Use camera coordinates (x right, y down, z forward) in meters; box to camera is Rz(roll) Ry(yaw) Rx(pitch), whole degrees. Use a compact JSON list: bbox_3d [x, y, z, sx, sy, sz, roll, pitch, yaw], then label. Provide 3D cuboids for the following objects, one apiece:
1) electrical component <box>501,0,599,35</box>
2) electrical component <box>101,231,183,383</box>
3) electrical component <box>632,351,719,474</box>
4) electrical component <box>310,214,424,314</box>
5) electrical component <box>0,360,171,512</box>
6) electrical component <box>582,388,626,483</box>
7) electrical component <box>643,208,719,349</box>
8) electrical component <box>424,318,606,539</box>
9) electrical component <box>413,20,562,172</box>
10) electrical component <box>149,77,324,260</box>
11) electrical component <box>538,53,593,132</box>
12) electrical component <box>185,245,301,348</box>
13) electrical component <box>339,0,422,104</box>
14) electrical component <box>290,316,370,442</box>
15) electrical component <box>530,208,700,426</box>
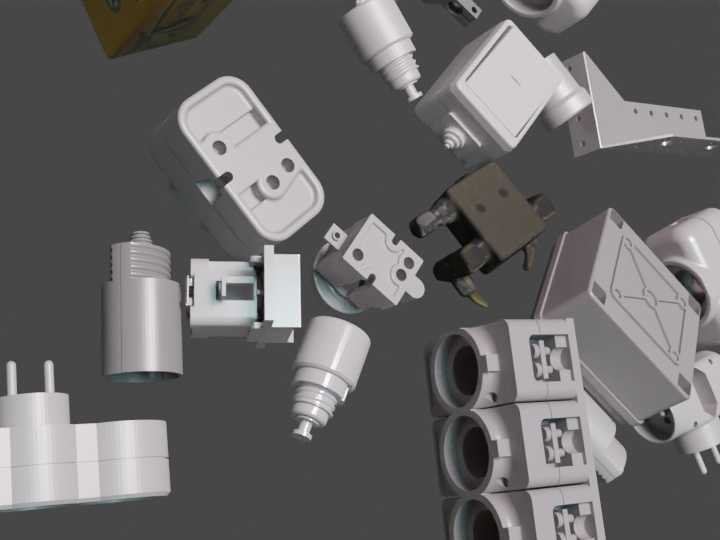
[{"bbox_3d":[0.138,-0.230,0.814,0.095,0.054,0.059,47,58,-12],"label":"electrical component"},{"bbox_3d":[-0.120,0.019,0.590,0.043,0.043,0.081,5,74,-31],"label":"electrical component"},{"bbox_3d":[0.243,0.109,0.789,0.077,0.043,0.079,-22,89,-34],"label":"electrical component"},{"bbox_3d":[0.000,0.000,0.662,0.066,0.055,0.048,42,59,-15],"label":"electrical component"},{"bbox_3d":[-0.164,0.082,0.539,0.138,0.052,0.073,2,75,-32],"label":"electrical component"},{"bbox_3d":[0.150,0.111,0.731,0.081,0.043,0.043,46,58,-13],"label":"electrical component"},{"bbox_3d":[0.260,0.009,0.821,0.059,0.054,0.095,-26,90,-34],"label":"electrical component"},{"bbox_3d":[0.090,0.111,0.666,0.062,0.089,0.150,2,76,-31],"label":"electrical component"},{"bbox_3d":[0.088,-0.118,0.747,0.061,0.061,0.096,45,58,-13],"label":"electrical component"},{"bbox_3d":[-0.075,-0.056,0.630,0.054,0.059,0.095,-42,100,-33],"label":"electrical component"},{"bbox_3d":[0.143,-0.132,0.799,0.040,0.040,0.046,-37,91,-34],"label":"electrical component"},{"bbox_3d":[-0.067,0.016,0.609,0.064,0.081,0.042,2,74,-8],"label":"electrical component"},{"bbox_3d":[0.018,-0.149,0.725,0.040,0.040,0.078,-32,95,-34],"label":"electrical component"},{"bbox_3d":[-0.022,0.064,0.639,0.040,0.040,0.078,31,62,-21],"label":"electrical component"},{"bbox_3d":[0.179,0.032,0.745,0.109,0.056,0.108,45,38,-14],"label":"electrical component"}]
